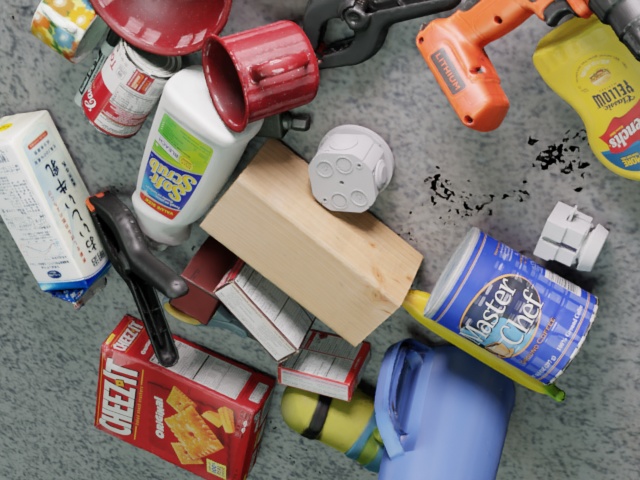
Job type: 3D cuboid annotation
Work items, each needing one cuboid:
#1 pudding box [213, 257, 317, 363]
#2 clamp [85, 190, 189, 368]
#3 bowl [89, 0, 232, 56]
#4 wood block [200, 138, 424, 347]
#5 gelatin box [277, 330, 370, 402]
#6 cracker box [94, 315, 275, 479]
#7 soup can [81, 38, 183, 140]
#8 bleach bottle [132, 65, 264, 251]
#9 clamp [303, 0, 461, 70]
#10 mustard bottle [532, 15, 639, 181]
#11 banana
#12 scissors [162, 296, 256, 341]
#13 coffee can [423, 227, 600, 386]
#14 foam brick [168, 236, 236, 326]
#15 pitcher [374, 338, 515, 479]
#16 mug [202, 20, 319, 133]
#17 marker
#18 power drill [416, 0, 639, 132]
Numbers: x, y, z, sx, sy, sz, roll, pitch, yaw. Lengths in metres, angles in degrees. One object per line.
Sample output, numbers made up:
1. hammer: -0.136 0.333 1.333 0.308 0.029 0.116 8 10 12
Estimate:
1. pudding box: -0.055 0.064 1.175 0.039 0.090 0.113 -31 107 38
2. clamp: -0.205 0.034 1.193 0.210 0.036 0.165 52 149 30
3. bowl: -0.146 -0.257 1.002 0.162 0.055 0.162 13 129 16
4. wood block: -0.007 0.001 1.106 0.206 0.090 0.091 38 131 -6
5. gelatin box: 0.005 0.141 1.216 0.089 0.073 0.030 11 128 17
6. cracker box: -0.176 0.210 1.352 0.214 0.072 0.164 22 130 10
7. soup can: -0.192 -0.159 1.088 0.068 0.068 0.102 40 130 -7
8. bleach bottle: -0.141 -0.065 1.127 0.102 0.068 0.251 39 140 9
9. clamp: 0.032 -0.219 0.959 0.172 0.039 0.120 -31 106 38
10. mustard bottle: 0.271 -0.109 0.916 0.096 0.058 0.191 -26 110 34
11. banana: 0.171 0.106 1.122 0.198 0.037 0.069 31 173 9
12. scissors: -0.109 0.107 1.280 0.201 0.016 0.096 39 145 -18
13. coffee can: 0.187 0.065 1.055 0.140 0.102 0.103 30 131 2
14. foam brick: -0.126 0.045 1.203 0.053 0.078 0.051 30 134 2
15. pitcher: 0.118 0.224 1.111 0.149 0.242 0.145 13 125 9
16. mug: -0.049 -0.156 0.983 0.117 0.081 0.093 -4 105 67
17. marker: -0.228 -0.185 1.118 0.020 0.020 0.121 36 131 -4
18. power drill: 0.178 -0.171 0.858 0.188 0.057 0.184 -41 64 33
